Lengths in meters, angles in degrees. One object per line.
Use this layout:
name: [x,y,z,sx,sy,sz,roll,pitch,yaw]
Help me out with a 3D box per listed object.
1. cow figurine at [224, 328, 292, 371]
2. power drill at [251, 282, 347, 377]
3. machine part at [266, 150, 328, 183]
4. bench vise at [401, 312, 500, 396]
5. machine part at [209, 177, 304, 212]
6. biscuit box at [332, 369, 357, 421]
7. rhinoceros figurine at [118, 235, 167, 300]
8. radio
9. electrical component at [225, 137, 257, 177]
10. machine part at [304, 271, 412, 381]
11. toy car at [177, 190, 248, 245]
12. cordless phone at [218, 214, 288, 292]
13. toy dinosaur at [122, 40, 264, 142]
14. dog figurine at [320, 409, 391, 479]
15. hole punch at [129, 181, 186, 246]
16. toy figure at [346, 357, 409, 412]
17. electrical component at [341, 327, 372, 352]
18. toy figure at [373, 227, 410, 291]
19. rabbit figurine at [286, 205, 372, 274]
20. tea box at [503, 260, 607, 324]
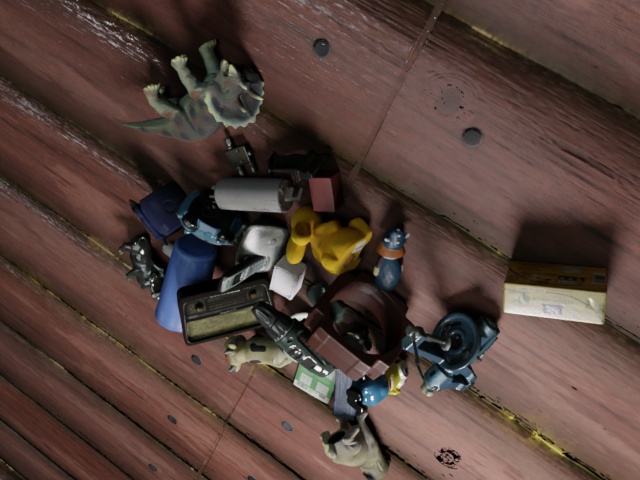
cow figurine: [-0.160,0.286,1.383,0.195,0.127,0.085,3,113,24]
power drill: [-0.030,0.179,1.212,0.086,0.207,0.232,-39,96,30]
machine part: [-0.056,-0.157,1.137,0.139,0.084,0.039,9,143,37]
bench vise: [0.247,0.228,1.108,0.240,0.129,0.223,24,126,-34]
machine part: [-0.148,-0.102,1.205,0.243,0.079,0.079,5,117,25]
biscuit box: [0.067,0.359,1.316,0.063,0.059,0.202,10,130,10]
rhinoceros figurine: [-0.474,0.075,1.478,0.112,0.073,0.190,-8,109,20]
radio: [-0.227,0.159,1.304,0.073,0.230,0.131,-138,38,-63]
electrical component: [-0.179,-0.190,1.210,0.063,0.021,0.094,-13,107,32]
machine part: [0.083,0.182,1.151,0.201,0.201,0.087,38,136,5]
toy car: [-0.258,-0.041,1.291,0.162,0.109,0.103,28,149,-1]
cordless phone: [-0.164,0.033,1.218,0.089,0.184,0.146,35,126,13]
toy dinosaur: [-0.267,-0.282,1.158,0.405,0.131,0.192,-27,100,41]
dog figurine: [0.098,0.555,1.365,0.121,0.172,0.190,-23,96,46]
hole punch: [-0.380,-0.071,1.327,0.092,0.116,0.142,-32,98,28]
toy figure: [0.128,0.314,1.213,0.089,0.180,0.082,42,132,29]
electrical component: [0.077,0.247,1.288,0.102,0.045,0.078,-24,101,35]
toy figure: [0.146,0.036,1.131,0.058,0.064,0.154,27,127,33]
rabbit figurine: [-0.002,-0.003,1.152,0.173,0.162,0.121,45,141,22]
tea box: [0.432,0.093,0.989,0.170,0.098,0.068,4,116,28]
